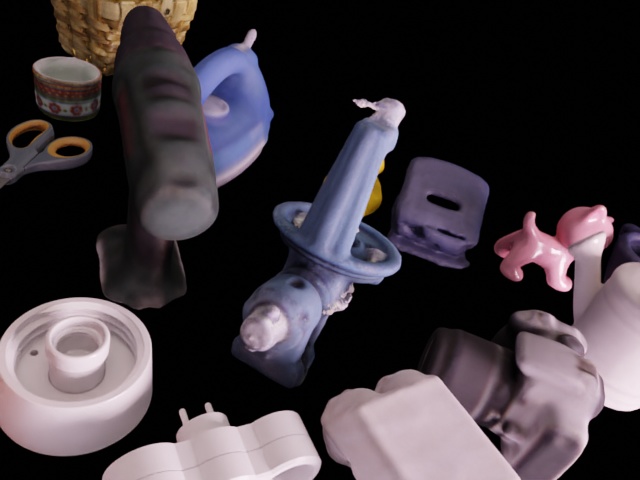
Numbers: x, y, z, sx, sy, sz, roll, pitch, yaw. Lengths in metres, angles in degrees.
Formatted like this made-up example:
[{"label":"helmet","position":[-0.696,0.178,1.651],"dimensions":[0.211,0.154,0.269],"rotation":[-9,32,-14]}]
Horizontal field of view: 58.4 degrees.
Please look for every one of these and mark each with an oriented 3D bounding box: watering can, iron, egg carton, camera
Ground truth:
[{"label":"watering can","position":[0.315,0.063,0.552],"dimensions":[0.172,0.194,0.101],"rotation":[30,38,14]},{"label":"iron","position":[-0.133,-0.149,0.661],"dimensions":[0.118,0.141,0.258],"rotation":[22,36,4]},{"label":"egg carton","position":[0.072,0.166,0.413],"dimensions":[0.107,0.069,0.150],"rotation":[-11,46,-35]},{"label":"camera","position":[0.161,0.112,0.497],"dimensions":[0.136,0.101,0.143],"rotation":[23,36,5]}]

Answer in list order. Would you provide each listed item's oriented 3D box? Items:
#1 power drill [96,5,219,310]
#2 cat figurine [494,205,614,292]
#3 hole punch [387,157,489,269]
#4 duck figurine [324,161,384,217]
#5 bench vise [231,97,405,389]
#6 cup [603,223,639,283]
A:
[{"label":"power drill","position":[-0.143,-0.057,0.481],"dimensions":[0.076,0.208,0.229],"rotation":[-2,41,-27]},{"label":"cat figurine","position":[0.293,-0.004,0.691],"dimensions":[0.128,0.118,0.067],"rotation":[11,37,-12]},{"label":"hole punch","position":[0.143,-0.034,0.683],"dimensions":[0.108,0.091,0.101],"rotation":[19,36,0]},{"label":"duck figurine","position":[0.049,-0.083,0.707],"dimensions":[0.077,0.086,0.105],"rotation":[30,38,14]},{"label":"bench vise","position":[0.016,0.005,0.465],"dimensions":[0.121,0.220,0.207],"rotation":[17,36,-4]},{"label":"cup","position":[0.372,0.043,0.687],"dimensions":[0.092,0.095,0.117],"rotation":[11,37,-11]}]
